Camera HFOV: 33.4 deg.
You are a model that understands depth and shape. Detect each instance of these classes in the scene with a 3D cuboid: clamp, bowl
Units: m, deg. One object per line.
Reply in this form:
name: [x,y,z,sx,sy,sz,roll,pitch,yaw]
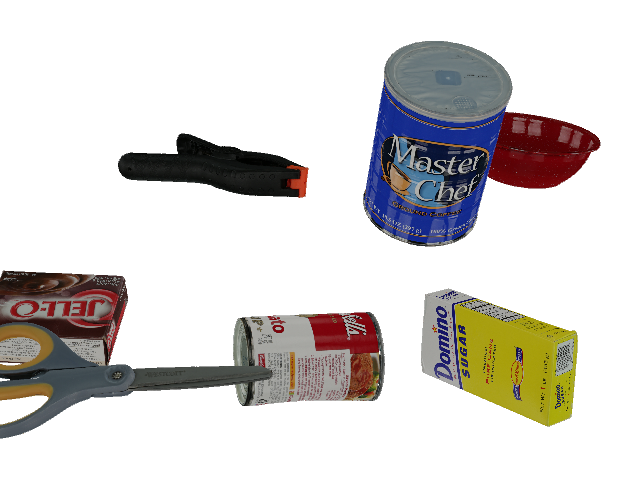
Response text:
clamp: [-0.098,-0.066,0.989,0.172,0.039,0.120,12,26,29]
bowl: [0.234,-0.100,1.221,0.162,0.055,0.162,5,22,-2]

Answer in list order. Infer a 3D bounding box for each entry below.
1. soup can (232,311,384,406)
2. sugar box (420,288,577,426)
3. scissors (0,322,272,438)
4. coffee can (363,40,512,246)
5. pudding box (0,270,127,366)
soup can: [-0.010,0.089,0.802,0.102,0.068,0.069,-1,0,-14]
sugar box: [0.180,0.117,1.103,0.048,0.093,0.177,-11,19,-41]
scissors: [-0.139,0.077,0.682,0.201,0.016,0.096,-14,45,-9]
coffee can: [0.095,-0.080,0.894,0.102,0.140,0.103,4,44,-4]
pudding box: [-0.231,0.067,0.927,0.113,0.039,0.090,1,32,1]
